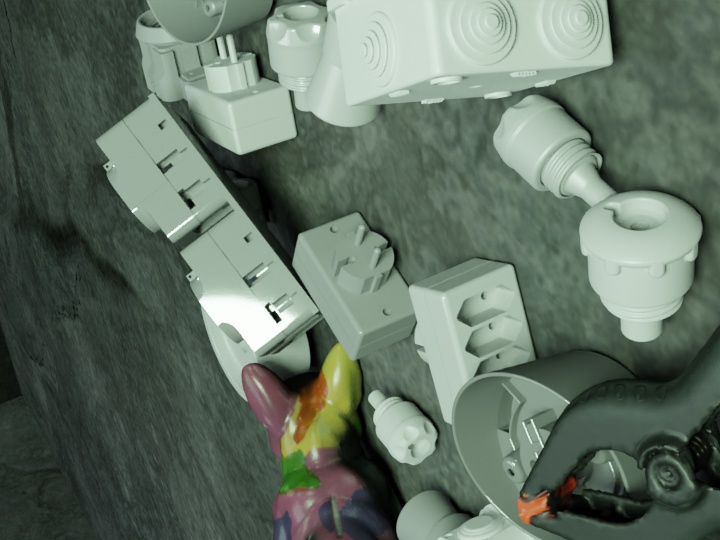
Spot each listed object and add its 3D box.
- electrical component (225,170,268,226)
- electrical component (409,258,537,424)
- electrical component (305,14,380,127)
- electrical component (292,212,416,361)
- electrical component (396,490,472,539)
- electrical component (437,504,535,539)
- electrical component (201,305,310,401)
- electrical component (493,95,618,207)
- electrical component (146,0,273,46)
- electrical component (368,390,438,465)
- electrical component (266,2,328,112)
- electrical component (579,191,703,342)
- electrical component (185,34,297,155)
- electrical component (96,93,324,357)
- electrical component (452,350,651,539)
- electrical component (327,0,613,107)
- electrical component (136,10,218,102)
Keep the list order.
[{"bbox_3d":[-0.120,-0.041,0.902,0.138,0.052,0.073,25,132,58],"label":"electrical component"},{"bbox_3d":[0.056,0.039,0.602,0.076,0.047,0.083,13,122,62],"label":"electrical component"},{"bbox_3d":[-0.005,-0.119,0.604,0.044,0.044,0.065,53,148,30],"label":"electrical component"},{"bbox_3d":[0.000,0.000,0.687,0.083,0.047,0.075,57,154,23],"label":"electrical component"},{"bbox_3d":[0.057,0.180,0.723,0.055,0.045,0.045,31,137,53],"label":"electrical component"},{"bbox_3d":[0.087,0.186,0.657,0.080,0.051,0.080,46,148,40],"label":"electrical component"},{"bbox_3d":[-0.080,0.049,0.884,0.108,0.060,0.108,46,148,40],"label":"electrical component"},{"bbox_3d":[0.089,-0.048,0.473,0.061,0.035,0.035,49,151,31],"label":"electrical component"},{"bbox_3d":[-0.101,-0.202,0.707,0.099,0.064,0.099,46,148,40],"label":"electrical component"},{"bbox_3d":[0.025,0.104,0.739,0.061,0.035,0.035,45,148,46],"label":"electrical component"},{"bbox_3d":[-0.033,-0.127,0.654,0.043,0.043,0.062,44,148,44],"label":"electrical component"},{"bbox_3d":[0.116,0.002,0.446,0.048,0.048,0.062,41,152,46],"label":"electrical component"},{"bbox_3d":[-0.089,-0.131,0.764,0.083,0.047,0.075,31,136,55],"label":"electrical component"},{"bbox_3d":[-0.104,-0.026,0.773,0.186,0.060,0.105,52,-179,4],"label":"electrical component"},{"bbox_3d":[0.098,0.088,0.522,0.099,0.064,0.099,24,122,45],"label":"electrical component"},{"bbox_3d":[0.045,-0.098,0.445,0.100,0.100,0.048,0,97,65],"label":"electrical component"},{"bbox_3d":[-0.140,-0.169,0.828,0.078,0.058,0.057,40,147,48],"label":"electrical component"}]
